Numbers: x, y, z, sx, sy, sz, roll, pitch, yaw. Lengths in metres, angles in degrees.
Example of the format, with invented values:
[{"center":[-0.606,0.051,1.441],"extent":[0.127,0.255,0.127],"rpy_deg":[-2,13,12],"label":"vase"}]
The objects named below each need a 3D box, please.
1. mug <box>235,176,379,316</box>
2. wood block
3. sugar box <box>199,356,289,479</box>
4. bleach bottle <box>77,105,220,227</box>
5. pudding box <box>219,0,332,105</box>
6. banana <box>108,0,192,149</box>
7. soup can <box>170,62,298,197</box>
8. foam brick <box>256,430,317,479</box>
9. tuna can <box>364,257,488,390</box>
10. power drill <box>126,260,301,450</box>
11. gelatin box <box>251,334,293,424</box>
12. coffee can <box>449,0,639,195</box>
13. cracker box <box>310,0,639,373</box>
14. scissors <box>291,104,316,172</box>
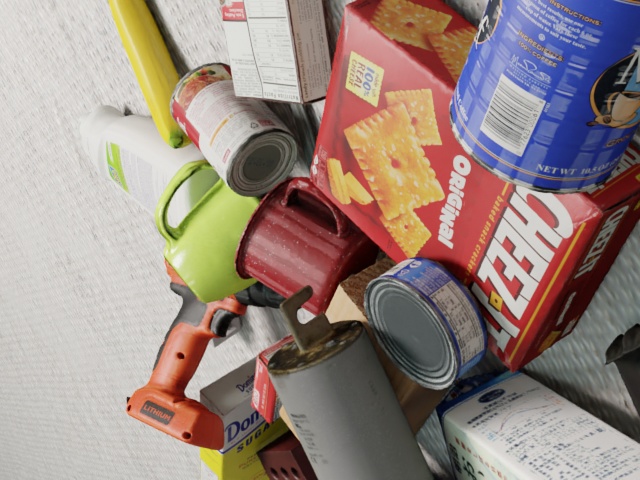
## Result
[{"center":[-0.005,0.001,0.828],"extent":[0.082,0.093,0.117],"rpy_deg":[31,137,20],"label":"mug"},{"center":[0.048,0.104,0.854],"extent":[0.090,0.090,0.206],"rpy_deg":[49,145,20],"label":"wood block"},{"center":[-0.077,0.203,1.105],"extent":[0.048,0.093,0.176],"rpy_deg":[40,143,30],"label":"sugar box"},{"center":[-0.169,-0.081,1.051],"extent":[0.251,0.068,0.102],"rpy_deg":[32,135,42],"label":"bleach bottle"},{"center":[-0.035,-0.162,0.812],"extent":[0.090,0.039,0.113],"rpy_deg":[14,121,49],"label":"pudding box"},{"center":[-0.150,-0.158,0.971],"extent":[0.070,0.037,0.198],"rpy_deg":[100,148,-69],"label":"banana"},{"center":[-0.071,-0.092,0.882],"extent":[0.102,0.068,0.068],"rpy_deg":[50,147,35],"label":"soup can"},{"center":[-0.017,0.222,1.072],"extent":[0.078,0.051,0.053],"rpy_deg":[-22,96,58],"label":"foam brick"},{"center":[0.070,0.055,0.708],"extent":[0.086,0.033,0.086],"rpy_deg":[39,147,31],"label":"tuna can"},{"center":[-0.097,0.096,0.999],"extent":[0.185,0.057,0.187],"rpy_deg":[12,80,44],"label":"power drill"},{"center":[-0.019,0.113,0.956],"extent":[0.030,0.089,0.073],"rpy_deg":[42,143,29],"label":"gelatin box"},{"center":[0.135,-0.108,0.558],"extent":[0.103,0.102,0.140],"rpy_deg":[45,145,25],"label":"coffee can"},{"center":[0.093,-0.041,0.698],"extent":[0.214,0.072,0.164],"rpy_deg":[45,145,25],"label":"cracker box"},{"center":[-0.006,-0.033,0.896],"extent":[0.096,0.016,0.202],"rpy_deg":[-19,98,55],"label":"scissors"}]
